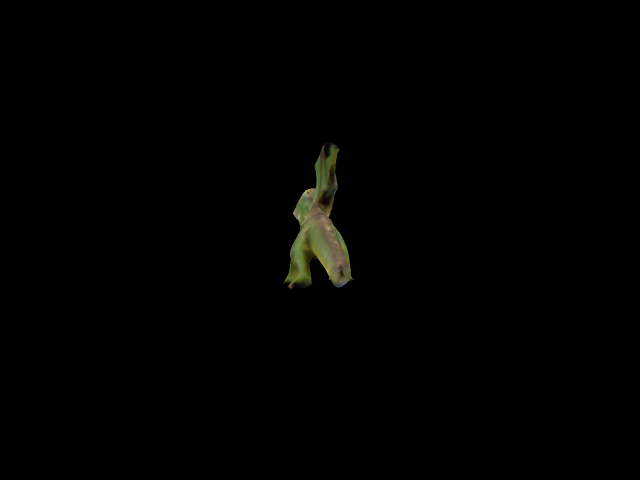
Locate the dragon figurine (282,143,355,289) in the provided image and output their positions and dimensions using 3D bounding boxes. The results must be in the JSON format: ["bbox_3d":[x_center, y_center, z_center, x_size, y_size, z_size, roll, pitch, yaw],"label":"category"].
[{"bbox_3d":[0.003,-0.043,0.850,0.122,0.244,0.408,1,-5,-11],"label":"dragon figurine"}]
